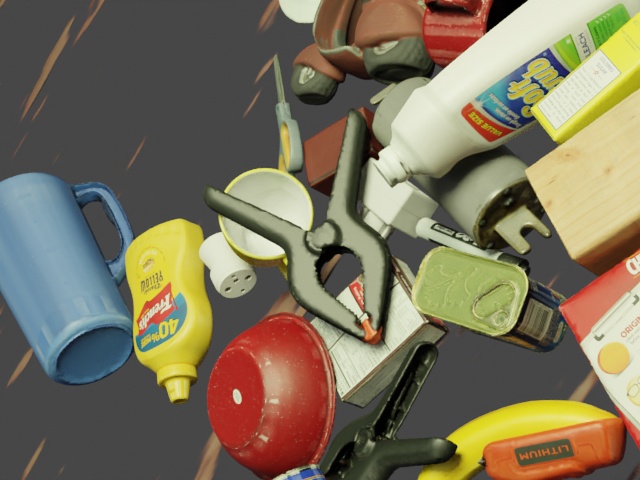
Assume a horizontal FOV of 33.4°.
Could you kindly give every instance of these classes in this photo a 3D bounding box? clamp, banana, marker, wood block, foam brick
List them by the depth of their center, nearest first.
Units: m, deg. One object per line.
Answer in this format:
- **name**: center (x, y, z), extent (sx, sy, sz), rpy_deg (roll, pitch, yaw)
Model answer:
- **wood block**: center (0.272, -0.064, 0.791), extent (0.206, 0.090, 0.090), rpy_deg (-37, 53, 23)
- **banana**: center (0.143, 0.171, 0.846), extent (0.198, 0.037, 0.070), rpy_deg (-39, 70, 24)
- **clamp**: center (0.052, 0.165, 0.910), extent (0.172, 0.039, 0.120), rpy_deg (-39, 28, 36)
- **marker**: center (0.133, 0.007, 0.928), extent (0.121, 0.020, 0.020), rpy_deg (26, 90, 43)
- **clamp**: center (-0.006, 0.001, 0.949), extent (0.164, 0.036, 0.210), rpy_deg (-22, 71, 7)
- **foam brick**: center (0.030, -0.081, 1.028), extent (0.078, 0.052, 0.051), rpy_deg (-29, 56, 27)

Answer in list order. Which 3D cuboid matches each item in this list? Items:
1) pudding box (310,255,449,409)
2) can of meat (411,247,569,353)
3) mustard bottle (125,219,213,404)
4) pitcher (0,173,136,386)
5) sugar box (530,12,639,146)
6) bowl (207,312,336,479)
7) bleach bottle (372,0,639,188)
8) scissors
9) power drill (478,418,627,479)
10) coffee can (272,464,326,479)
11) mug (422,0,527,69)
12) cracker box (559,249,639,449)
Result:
- **pudding box**: center (0.048, 0.081, 0.958), extent (0.114, 0.039, 0.090), rpy_deg (-46, 50, 19)
- **can of meat**: center (0.140, 0.051, 0.861), extent (0.102, 0.083, 0.057), rpy_deg (15, 83, 43)
- **mustard bottle**: center (-0.156, 0.080, 1.117), extent (0.096, 0.058, 0.191), rpy_deg (-28, 57, 29)
- **pitcher**: center (-0.289, 0.040, 1.210), extent (0.149, 0.144, 0.243), rpy_deg (-56, 50, 24)
- **sugar box**: center (0.259, -0.131, 0.827), extent (0.176, 0.093, 0.048), rpy_deg (-41, 51, 21)
- **bowl**: center (-0.056, 0.145, 0.982), extent (0.162, 0.055, 0.162), rpy_deg (-11, 76, 49)
- **bleach bottle**: center (0.153, -0.123, 0.859), extent (0.251, 0.102, 0.068), rpy_deg (-37, 47, 0)
- **scissors**: center (-0.038, -0.113, 1.116), extent (0.202, 0.016, 0.096), rpy_deg (-105, 18, -58)
- **power drill**: center (0.195, 0.223, 0.745), extent (0.185, 0.057, 0.187), rpy_deg (-17, 73, 29)
- **coffee can**: center (-0.012, 0.269, 0.865), extent (0.103, 0.102, 0.140), rpy_deg (-39, 68, 22)
- **mug**: center (0.138, -0.193, 0.943), extent (0.082, 0.117, 0.093), rpy_deg (16, 88, 48)
- **cracker box**: center (0.289, 0.091, 0.729), extent (0.164, 0.072, 0.214), rpy_deg (-39, 51, 21)
